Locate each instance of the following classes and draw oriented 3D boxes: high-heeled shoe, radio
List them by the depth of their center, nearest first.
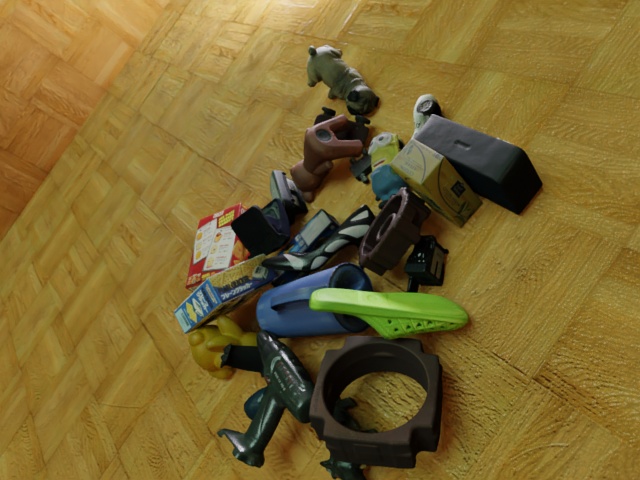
[{"bbox_3d":[0.287,-0.141,0.990,0.073,0.131,0.230,-51,42,3],"label":"radio"},{"bbox_3d":[-0.002,-0.003,1.147,0.249,0.086,0.145,0,84,3],"label":"high-heeled shoe"}]

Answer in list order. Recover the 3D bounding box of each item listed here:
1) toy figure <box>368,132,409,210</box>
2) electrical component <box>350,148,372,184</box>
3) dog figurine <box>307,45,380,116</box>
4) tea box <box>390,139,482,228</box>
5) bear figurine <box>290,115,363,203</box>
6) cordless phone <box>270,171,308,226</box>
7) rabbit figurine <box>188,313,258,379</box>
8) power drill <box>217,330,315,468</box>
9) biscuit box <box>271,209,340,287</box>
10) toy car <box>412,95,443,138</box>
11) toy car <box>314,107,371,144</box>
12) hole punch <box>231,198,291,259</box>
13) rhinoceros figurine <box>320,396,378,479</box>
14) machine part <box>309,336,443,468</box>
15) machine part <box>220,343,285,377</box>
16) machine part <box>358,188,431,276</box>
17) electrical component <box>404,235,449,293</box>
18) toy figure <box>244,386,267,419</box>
[{"bbox_3d":[0.149,-0.147,1.159,0.082,0.089,0.180,-14,64,19],"label":"toy figure"},{"bbox_3d":[0.104,-0.172,1.255,0.063,0.021,0.094,-39,44,16],"label":"electrical component"},{"bbox_3d":[0.053,-0.402,1.343,0.121,0.172,0.191,-56,34,15],"label":"dog figurine"},{"bbox_3d":[0.218,-0.104,1.001,0.068,0.169,0.098,-49,41,5],"label":"tea box"},{"bbox_3d":[0.006,-0.188,1.292,0.132,0.195,0.120,-17,63,-22],"label":"bear figurine"},{"bbox_3d":[-0.131,-0.071,1.361,0.184,0.088,0.147,-40,45,22],"label":"cordless phone"},{"bbox_3d":[-0.194,0.228,1.195,0.173,0.162,0.122,2,52,23],"label":"rabbit figurine"},{"bbox_3d":[-0.103,0.305,1.025,0.207,0.086,0.232,-53,41,-6],"label":"power drill"},{"bbox_3d":[-0.035,0.028,1.223,0.202,0.062,0.059,-47,44,10],"label":"biscuit box"},{"bbox_3d":[0.223,-0.215,1.137,0.056,0.073,0.201,-4,62,37],"label":"toy car"},{"bbox_3d":[0.055,-0.274,1.341,0.202,0.053,0.089,27,99,46],"label":"toy car"},{"bbox_3d":[-0.127,-0.026,1.253,0.142,0.115,0.092,-30,3,36],"label":"hole punch"},{"bbox_3d":[0.041,0.357,0.940,0.112,0.073,0.190,-44,43,10],"label":"rhinoceros figurine"},{"bbox_3d":[0.096,0.260,0.879,0.201,0.087,0.201,-2,41,18],"label":"machine part"},{"bbox_3d":[-0.139,0.244,1.121,0.039,0.139,0.084,-12,71,62],"label":"machine part"},{"bbox_3d":[0.139,-0.015,1.030,0.179,0.056,0.179,-56,9,14],"label":"machine part"},{"bbox_3d":[0.192,0.057,0.993,0.048,0.074,0.119,-3,59,41],"label":"electrical component"},{"bbox_3d":[-0.086,0.310,1.097,0.154,0.057,0.064,-36,51,13],"label":"toy figure"}]
